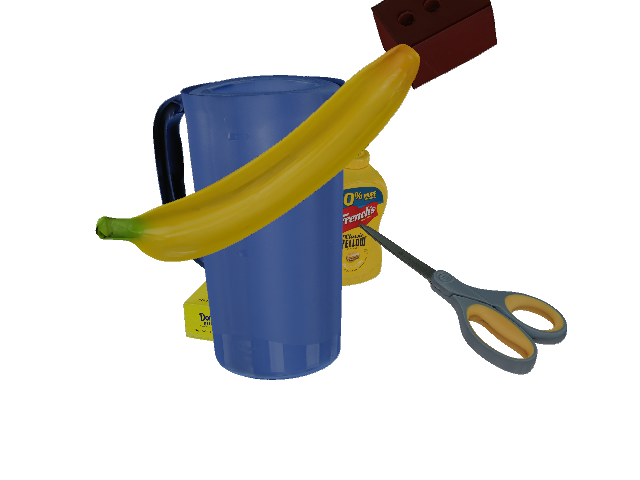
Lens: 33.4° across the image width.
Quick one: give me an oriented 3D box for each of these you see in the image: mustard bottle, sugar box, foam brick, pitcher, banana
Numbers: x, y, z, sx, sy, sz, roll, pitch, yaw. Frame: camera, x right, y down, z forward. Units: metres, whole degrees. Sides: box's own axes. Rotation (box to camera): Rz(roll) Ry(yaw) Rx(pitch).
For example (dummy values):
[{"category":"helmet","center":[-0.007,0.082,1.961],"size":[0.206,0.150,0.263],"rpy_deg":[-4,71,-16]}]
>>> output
[{"category":"mustard bottle","center":[0.034,-0.039,1.307],"size":[0.096,0.192,0.058],"rpy_deg":[-6,30,-19]},{"category":"sugar box","center":[-0.063,0.048,1.109],"size":[0.093,0.048,0.176],"rpy_deg":[6,27,17]},{"category":"foam brick","center":[0.088,-0.164,0.817],"size":[0.078,0.053,0.051],"rpy_deg":[-29,-32,-2]},{"category":"pitcher","center":[-0.051,-0.015,0.889],"size":[0.144,0.243,0.149],"rpy_deg":[-7,15,-19]},{"category":"banana","center":[-0.026,-0.039,0.596],"size":[0.198,0.037,0.069],"rpy_deg":[-32,-16,-2]}]

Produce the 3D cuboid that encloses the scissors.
[{"category":"scissors","center":[0.120,0.036,0.864],"size":[0.096,0.016,0.202],"rpy_deg":[-10,39,-27]}]
